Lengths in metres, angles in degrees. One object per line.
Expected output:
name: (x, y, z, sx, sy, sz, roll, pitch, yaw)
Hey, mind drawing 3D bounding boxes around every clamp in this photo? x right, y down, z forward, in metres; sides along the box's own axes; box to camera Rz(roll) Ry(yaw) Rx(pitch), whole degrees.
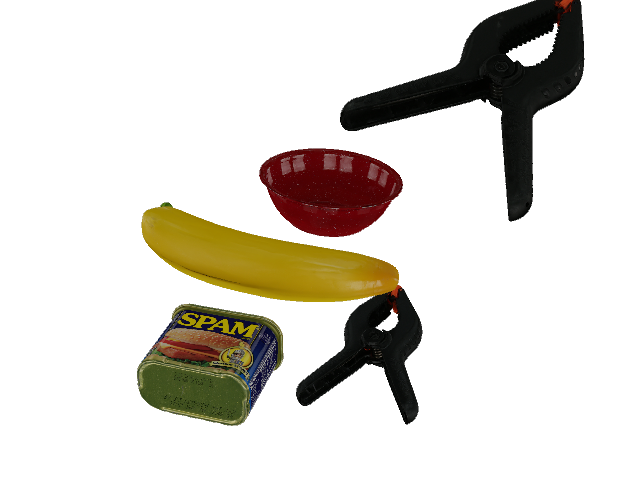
clamp: (0.064, 0.113, 1.062, 0.120, 0.039, 0.171, 18, 50, 21)
clamp: (0.142, -0.112, 0.808, 0.165, 0.209, 0.036, 40, -21, 28)

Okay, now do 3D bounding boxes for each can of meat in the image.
can of meat: (-0.092, 0.103, 0.889, 0.102, 0.057, 0.083, 9, 31, 14)

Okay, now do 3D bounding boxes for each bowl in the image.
bowl: (0.009, -0.049, 1.201, 0.162, 0.055, 0.162, 5, 27, -3)

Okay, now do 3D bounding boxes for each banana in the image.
banana: (-0.048, 0.006, 0.689, 0.198, 0.037, 0.069, 18, 35, 29)
